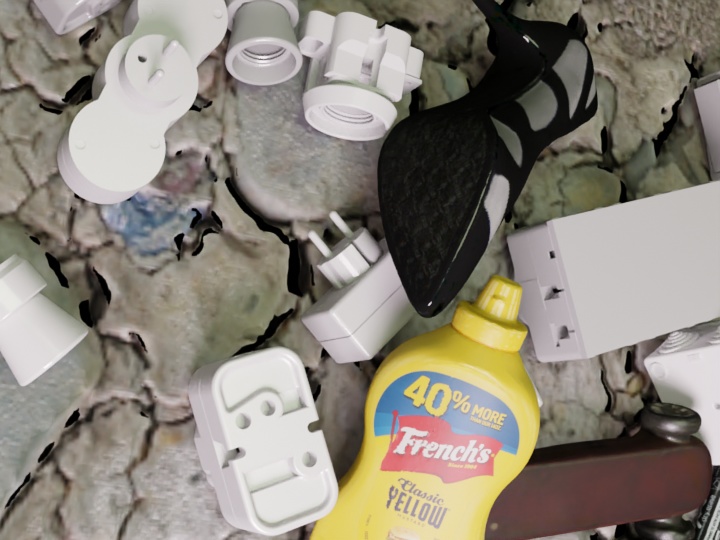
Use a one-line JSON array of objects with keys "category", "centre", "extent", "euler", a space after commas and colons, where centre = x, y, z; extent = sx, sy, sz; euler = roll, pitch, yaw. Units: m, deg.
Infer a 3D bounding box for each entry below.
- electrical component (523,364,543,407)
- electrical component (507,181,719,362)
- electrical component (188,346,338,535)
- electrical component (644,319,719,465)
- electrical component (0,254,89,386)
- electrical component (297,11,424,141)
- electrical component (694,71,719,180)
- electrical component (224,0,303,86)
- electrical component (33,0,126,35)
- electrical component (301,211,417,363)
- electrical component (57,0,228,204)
[{"category": "electrical component", "centre": [0.063, 0.072, 0.656], "extent": [0.077, 0.065, 0.047], "euler": [-27, 95, 3]}, {"category": "electrical component", "centre": [0.181, 0.000, 0.719], "extent": [0.150, 0.062, 0.089], "euler": [-13, 88, -26]}, {"category": "electrical component", "centre": [-0.056, 0.094, 0.595], "extent": [0.054, 0.059, 0.095], "euler": [-16, 89, -26]}, {"category": "electrical component", "centre": [0.250, 0.081, 0.721], "extent": [0.048, 0.100, 0.099], "euler": [-28, 95, -39]}, {"category": "electrical component", "centre": [-0.176, 0.025, 0.557], "extent": [0.045, 0.045, 0.055], "euler": [-44, 101, -24]}, {"category": "electrical component", "centre": [-0.003, -0.115, 0.653], "extent": [0.078, 0.058, 0.057], "euler": [16, 73, -22]}, {"category": "electrical component", "centre": [0.290, -0.103, 0.785], "extent": [0.061, 0.062, 0.096], "euler": [-4, 84, -26]}, {"category": "electrical component", "centre": [-0.058, -0.143, 0.632], "extent": [0.045, 0.045, 0.055], "euler": [7, 62, -24]}, {"category": "electrical component", "centre": [-0.144, -0.183, 0.598], "extent": [0.095, 0.054, 0.059], "euler": [-38, 99, -25]}, {"category": "electrical component", "centre": [0.000, 0.000, 0.642], "extent": [0.083, 0.047, 0.075], "euler": [-44, 101, -24]}, {"category": "electrical component", "centre": [-0.114, -0.105, 0.589], "extent": [0.052, 0.074, 0.138], "euler": [28, 72, -19]}]
